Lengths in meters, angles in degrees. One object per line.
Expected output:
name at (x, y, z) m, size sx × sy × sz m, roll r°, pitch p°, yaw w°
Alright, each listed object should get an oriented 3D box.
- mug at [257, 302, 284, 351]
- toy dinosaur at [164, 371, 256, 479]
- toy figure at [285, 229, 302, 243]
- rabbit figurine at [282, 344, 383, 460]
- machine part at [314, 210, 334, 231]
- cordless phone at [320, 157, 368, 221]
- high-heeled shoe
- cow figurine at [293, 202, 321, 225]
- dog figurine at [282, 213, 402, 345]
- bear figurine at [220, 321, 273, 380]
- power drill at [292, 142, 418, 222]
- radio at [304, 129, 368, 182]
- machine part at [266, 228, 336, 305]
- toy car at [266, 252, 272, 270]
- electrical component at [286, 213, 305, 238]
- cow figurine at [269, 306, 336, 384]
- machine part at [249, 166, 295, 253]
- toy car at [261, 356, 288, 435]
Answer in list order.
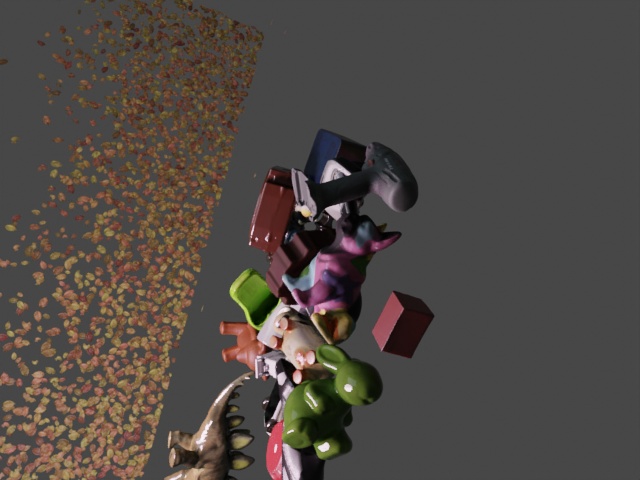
mug at (-0.087, 0.200, 1.273) m, size 0.107 × 0.081 × 0.109 m, roll -63°, pitch -6°, yaw -1°
toy dinosaur at (-0.258, 0.494, 1.267) m, size 0.105 × 0.198 × 0.470 m, roll -120°, pitch 40°, yaw -54°
toy figure at (-0.074, 0.049, 1.392) m, size 0.064 × 0.058 × 0.154 m, roll -1°, pitch -65°, yaw -63°
rabbit figurine at (0.036, 0.248, 0.861) m, size 0.170 × 0.121 × 0.159 m, roll -40°, pitch 26°, yaw 26°
machine part at (-0.003, -0.004, 1.261) m, size 0.138 × 0.039 × 0.084 m, roll -67°, pitch 22°, yaw 7°
cordless phone at (0.052, -0.060, 1.077) m, size 0.146 × 0.089 × 0.184 m, roll 109°, pitch 160°, yaw -53°
high-heeled shoe at (-0.052, 0.341, 0.981) m, size 0.145 × 0.086 × 0.249 m, roll -53°, pitch 38°, yaw 9°
cow figurine at (-0.029, -0.080, 1.280) m, size 0.098 × 0.068 × 0.167 m, roll -62°, pitch 1°, yaw 3°
dog figurine at (0.056, 0.060, 0.957) m, size 0.219 × 0.191 × 0.108 m, roll -36°, pitch 19°, yaw -1°
bear figurine at (-0.192, 0.288, 1.407) m, size 0.196 × 0.132 × 0.120 m, roll -130°, pitch 36°, yaw -73°
power drill at (0.058, -0.107, 0.958) m, size 0.232 × 0.207 × 0.085 m, roll -122°, pitch 27°, yaw -55°
radio at (0.031, -0.184, 1.279) m, size 0.230 × 0.073 × 0.131 m, roll -125°, pitch 54°, yaw -69°
machine part at (-0.019, 0.055, 1.053) m, size 0.056 × 0.179 × 0.179 m, roll 54°, pitch 129°, yaw 36°
toy car at (-0.123, 0.060, 1.525) m, size 0.202 × 0.053 × 0.089 m, roll -106°, pitch 34°, yaw -56°
electrical component at (-0.084, -0.041, 1.497) m, size 0.134 × 0.058 × 0.114 m, roll -112°, pitch 41°, yaw -63°
cow figurine at (-0.028, 0.193, 1.033) m, size 0.195 × 0.127 × 0.085 m, roll 43°, pitch 107°, yaw 46°
machine part at (-0.108, -0.078, 1.322) m, size 0.201 × 0.087 × 0.201 m, roll -87°, pitch 12°, yaw -80°
toy car at (-0.078, 0.328, 1.125) m, size 0.074 × 0.056 × 0.201 m, roll -112°, pitch 36°, yaw -53°
